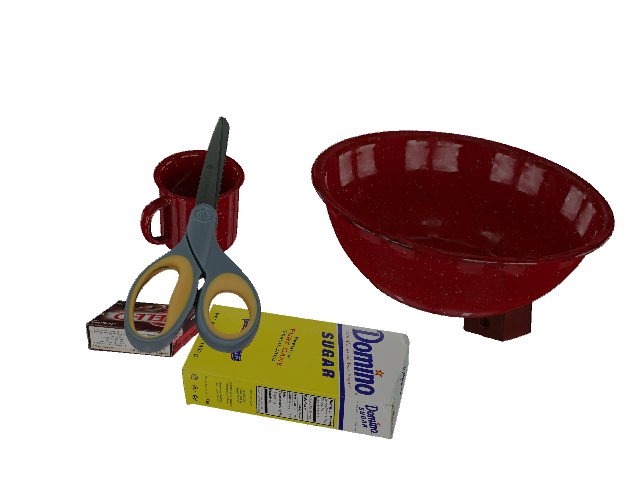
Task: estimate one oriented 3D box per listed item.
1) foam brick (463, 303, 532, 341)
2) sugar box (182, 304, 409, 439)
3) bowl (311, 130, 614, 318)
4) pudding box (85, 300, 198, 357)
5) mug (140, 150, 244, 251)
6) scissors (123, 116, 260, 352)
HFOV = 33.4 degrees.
[{"bbox_3d":[0.185,0.058,1.103,0.053,0.078,0.051,14,20,43],"label":"foam brick"},{"bbox_3d":[-0.018,0.107,0.893,0.176,0.048,0.093,6,35,10],"label":"sugar box"},{"bbox_3d":[0.072,-0.004,0.577,0.162,0.055,0.162,6,27,-3],"label":"bowl"},{"bbox_3d":[-0.215,0.107,1.301,0.114,0.039,0.090,1,15,16],"label":"pudding box"},{"bbox_3d":[-0.136,-0.031,1.111,0.117,0.081,0.093,-28,49,-36],"label":"mug"},{"bbox_3d":[-0.065,-0.002,0.726,0.096,0.201,0.016,21,-36,7],"label":"scissors"}]
